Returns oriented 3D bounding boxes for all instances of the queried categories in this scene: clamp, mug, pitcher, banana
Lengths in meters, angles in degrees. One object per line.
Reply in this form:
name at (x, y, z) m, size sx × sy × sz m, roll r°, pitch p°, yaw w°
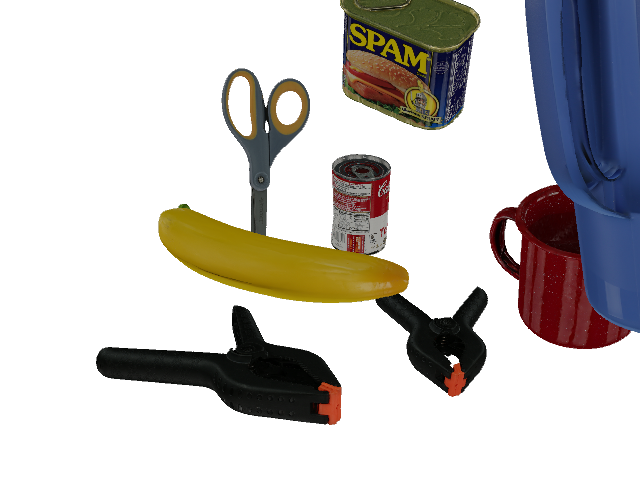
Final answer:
clamp at (0.133, 0.094, 1.088) m, size 0.120 × 0.039 × 0.171 m, roll -8°, pitch 34°, yaw -10°
mug at (0.167, 0.015, 0.727) m, size 0.117 × 0.081 × 0.093 m, roll 21°, pitch 41°, yaw 32°
pitcher at (0.182, -0.071, 0.565) m, size 0.149 × 0.243 × 0.145 m, roll -7°, pitch 22°, yaw 6°
banana at (-0.040, 0.007, 0.701) m, size 0.198 × 0.037 × 0.069 m, roll 18°, pitch 36°, yaw 31°
clamp at (-0.058, 0.102, 0.886) m, size 0.210 × 0.036 × 0.164 m, roll 13°, pitch 21°, yaw 35°

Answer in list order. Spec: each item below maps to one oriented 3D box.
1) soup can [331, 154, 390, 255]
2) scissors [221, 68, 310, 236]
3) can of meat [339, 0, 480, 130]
soup can at (0.046, -0.041, 1.252) m, size 0.068 × 0.102 × 0.068 m, roll 1°, pitch 29°, yaw -1°
scissors at (-0.043, -0.071, 1.037) m, size 0.096 × 0.202 × 0.016 m, roll -15°, pitch 6°, yaw -16°
can of meat at (0.064, -0.140, 0.804) m, size 0.102 × 0.084 × 0.057 m, roll 28°, pitch 53°, yaw 23°
